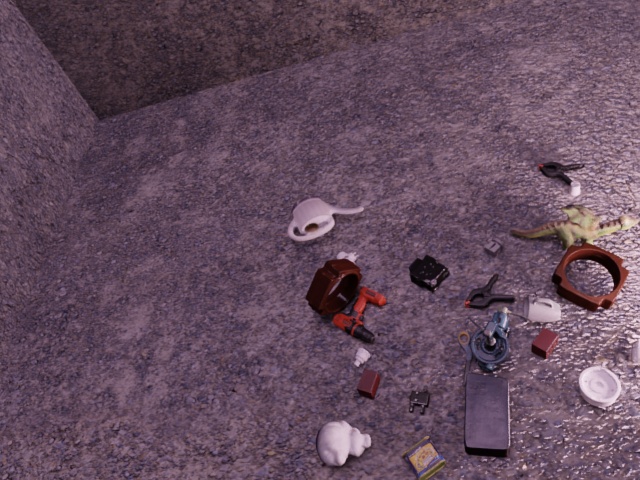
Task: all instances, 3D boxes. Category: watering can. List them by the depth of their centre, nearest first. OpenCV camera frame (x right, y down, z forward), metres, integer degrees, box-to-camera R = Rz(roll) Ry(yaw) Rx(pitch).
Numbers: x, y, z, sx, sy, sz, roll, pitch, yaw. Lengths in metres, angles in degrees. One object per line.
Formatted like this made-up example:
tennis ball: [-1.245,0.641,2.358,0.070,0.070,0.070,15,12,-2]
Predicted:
watering can: [0.007,-0.115,2.293,0.348,0.102,0.229,-26,46,-2]

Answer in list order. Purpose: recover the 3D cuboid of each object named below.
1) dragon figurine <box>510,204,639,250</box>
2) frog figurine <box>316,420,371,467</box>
dragon figurine: [0.895,-0.060,1.835,0.410,0.237,0.125,5,57,22]
frog figurine: [0.072,0.631,1.597,0.158,0.121,0.140,-12,27,25]
